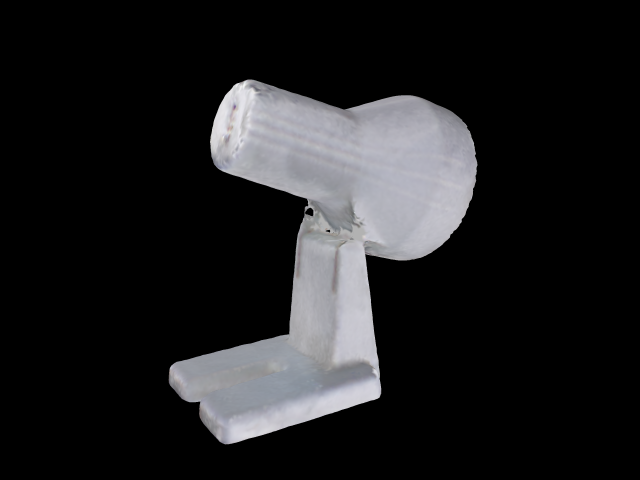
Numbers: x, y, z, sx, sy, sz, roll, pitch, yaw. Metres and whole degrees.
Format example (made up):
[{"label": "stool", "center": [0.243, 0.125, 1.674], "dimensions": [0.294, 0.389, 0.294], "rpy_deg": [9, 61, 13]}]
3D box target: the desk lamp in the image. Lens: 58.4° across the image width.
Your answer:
[{"label": "desk lamp", "center": [0.004, 0.001, 0.400], "dimensions": [0.204, 0.213, 0.117], "rpy_deg": [-8, 14, -34]}]
